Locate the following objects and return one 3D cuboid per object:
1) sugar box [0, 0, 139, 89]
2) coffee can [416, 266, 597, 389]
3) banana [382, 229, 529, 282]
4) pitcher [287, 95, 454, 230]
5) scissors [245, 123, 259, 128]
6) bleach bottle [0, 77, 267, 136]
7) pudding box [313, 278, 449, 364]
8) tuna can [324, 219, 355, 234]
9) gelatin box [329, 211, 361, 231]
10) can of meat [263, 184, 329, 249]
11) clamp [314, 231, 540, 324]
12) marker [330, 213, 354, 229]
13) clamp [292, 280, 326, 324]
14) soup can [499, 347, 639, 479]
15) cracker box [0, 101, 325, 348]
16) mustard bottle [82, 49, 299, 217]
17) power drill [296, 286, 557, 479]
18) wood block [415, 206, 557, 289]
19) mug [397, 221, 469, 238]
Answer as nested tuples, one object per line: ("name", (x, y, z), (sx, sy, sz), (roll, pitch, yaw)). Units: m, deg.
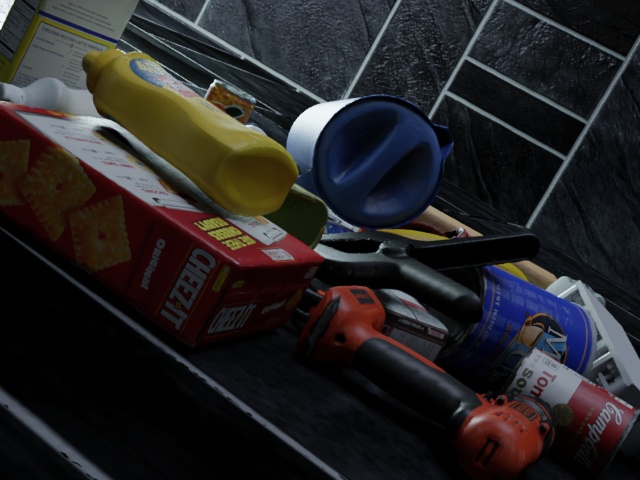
("sugar box", (-0.229, -0.171, 0.926), (0.048, 0.176, 0.093), (36, 13, 33))
("coffee can", (0.168, 0.083, 0.981), (0.140, 0.103, 0.103), (24, 11, -27))
("banana", (0.142, 0.030, 1.037), (0.197, 0.037, 0.070), (24, -23, -29))
("pitcher", (0.025, -0.088, 1.144), (0.149, 0.145, 0.243), (25, 3, -14))
("scissors", (-0.093, -0.070, 1.123), (0.016, 0.096, 0.201), (8, 21, 9))
("bleach bottle", (-0.162, -0.085, 0.911), (0.250, 0.103, 0.068), (19, 40, -43))
("pudding box", (0.051, 0.063, 0.948), (0.089, 0.039, 0.114), (21, 10, -28))
("tuna can", (-0.007, 0.001, 1.013), (0.086, 0.034, 0.086), (16, -10, 3))
("gelatin box", (0.051, -0.042, 1.362), (0.030, 0.073, 0.089), (23, 11, -38))
("can of meat", (-0.053, -0.033, 0.902), (0.101, 0.057, 0.084), (21, 8, -34))
("clamp", (0.075, 0.017, 0.905), (0.210, 0.036, 0.164), (9, 22, 33))
("marker", (-0.013, -0.039, 1.322), (0.121, 0.020, 0.020), (32, 10, 13))
("clamp", (-0.052, 0.021, 0.872), (0.172, 0.039, 0.120), (33, 14, 24))
("soup can", (0.203, 0.143, 0.886), (0.102, 0.068, 0.068), (32, 10, 17))
("cracker box", (-0.123, -0.013, 0.748), (0.214, 0.072, 0.164), (33, 11, 16))
("mustard bottle", (-0.109, -0.089, 0.779), (0.192, 0.058, 0.096), (36, 11, 28))
("power drill", (0.086, 0.104, 0.788), (0.188, 0.057, 0.184), (32, 7, 19))
("wood block", (0.170, 0.035, 1.265), (0.206, 0.090, 0.090), (29, 9, 1))
("mug", (0.101, 0.016, 1.115), (0.093, 0.117, 0.081), (63, 0, -10))
